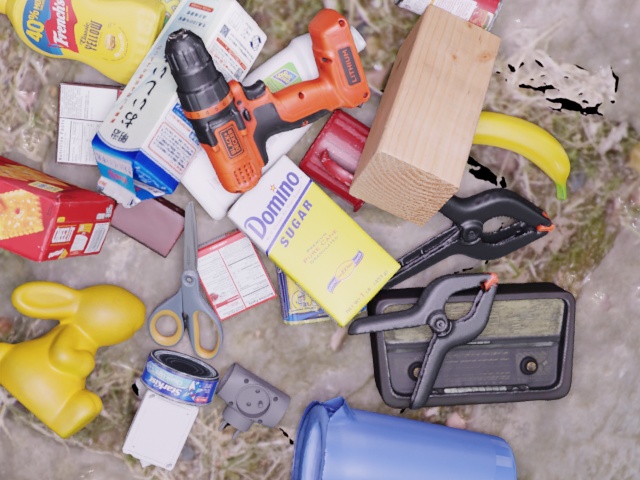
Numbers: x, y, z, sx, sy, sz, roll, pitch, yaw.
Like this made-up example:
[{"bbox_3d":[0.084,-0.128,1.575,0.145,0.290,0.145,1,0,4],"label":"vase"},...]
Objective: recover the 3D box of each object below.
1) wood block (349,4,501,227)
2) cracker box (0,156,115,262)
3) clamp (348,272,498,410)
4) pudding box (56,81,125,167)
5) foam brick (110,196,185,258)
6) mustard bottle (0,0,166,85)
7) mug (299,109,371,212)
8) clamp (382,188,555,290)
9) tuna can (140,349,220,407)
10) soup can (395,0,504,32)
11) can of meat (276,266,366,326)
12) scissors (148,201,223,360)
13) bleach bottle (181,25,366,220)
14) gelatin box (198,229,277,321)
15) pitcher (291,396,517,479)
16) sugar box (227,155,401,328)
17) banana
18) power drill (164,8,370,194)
[{"bbox_3d":[0.111,-0.131,1.114,0.090,0.091,0.206,24,59,-8],"label":"wood block"},{"bbox_3d":[-0.337,-0.049,1.092,0.214,0.164,0.072,22,96,8],"label":"cracker box"},{"bbox_3d":[0.130,0.102,1.165,0.171,0.039,0.120,-31,100,1],"label":"clamp"},{"bbox_3d":[-0.232,-0.124,1.174,0.113,0.039,0.090,5,100,-4],"label":"pudding box"},{"bbox_3d":[-0.190,-0.024,1.188,0.078,0.053,0.051,31,97,-10],"label":"foam brick"},{"bbox_3d":[-0.267,-0.238,1.137,0.191,0.058,0.096,19,123,-4],"label":"mustard bottle"},{"bbox_3d":[0.028,-0.086,1.162,0.081,0.117,0.093,33,113,-4],"label":"mug"},{"bbox_3d":[0.161,-0.023,1.197,0.210,0.036,0.164,-8,129,-7],"label":"clamp"},{"bbox_3d":[-0.157,0.155,1.205,0.086,0.086,0.034,20,96,-7],"label":"tuna can"},{"bbox_3d":[0.141,-0.264,1.159,0.102,0.068,0.068,24,98,-7],"label":"soup can"},{"bbox_3d":[0.000,0.046,1.211,0.102,0.057,0.084,-8,102,-3],"label":"can of meat"},{"bbox_3d":[-0.161,0.049,1.189,0.096,0.016,0.202,-5,118,15],"label":"scissors"},{"bbox_3d":[-0.049,-0.139,1.173,0.251,0.068,0.102,-39,100,1],"label":"bleach bottle"},{"bbox_3d":[-0.099,0.039,1.216,0.073,0.030,0.089,-24,104,0],"label":"gelatin box"},{"bbox_3d":[0.092,0.273,1.218,0.242,0.149,0.145,10,65,-14],"label":"pitcher"},{"bbox_3d":[-0.008,0.002,1.152,0.176,0.048,0.093,43,84,3],"label":"sugar box"},{"bbox_3d":[0.206,-0.108,1.207,0.197,0.037,0.070,21,98,-7],"label":"banana"},{"bbox_3d":[-0.052,-0.161,1.083,0.187,0.057,0.184,-30,125,-12],"label":"power drill"}]
